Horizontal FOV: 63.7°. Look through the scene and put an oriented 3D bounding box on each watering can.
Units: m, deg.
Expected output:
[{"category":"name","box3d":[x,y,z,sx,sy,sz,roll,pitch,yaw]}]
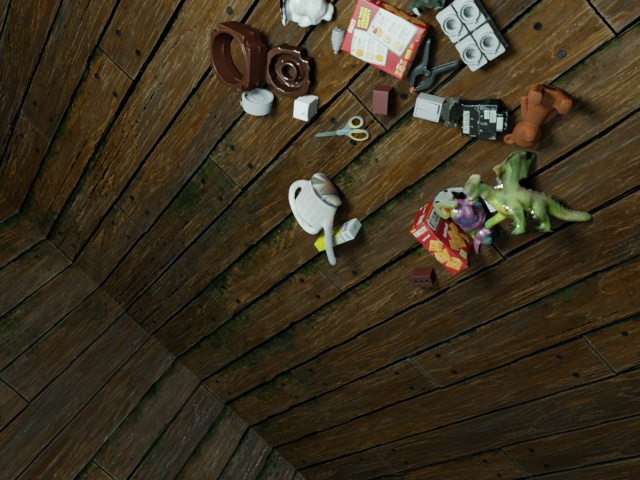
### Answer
[{"category":"watering can","box3d":[0.006,-0.096,1.898,0.352,0.105,0.220,55,132,19]}]

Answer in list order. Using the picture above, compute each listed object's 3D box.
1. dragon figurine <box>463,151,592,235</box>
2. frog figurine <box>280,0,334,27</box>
[{"category":"dragon figurine","box3d":[0.619,-0.147,1.548,0.411,0.123,0.241,-8,101,-8]},{"category":"frog figurine","box3d":[-0.040,-0.717,1.558,0.160,0.125,0.135,-6,116,-11]}]
